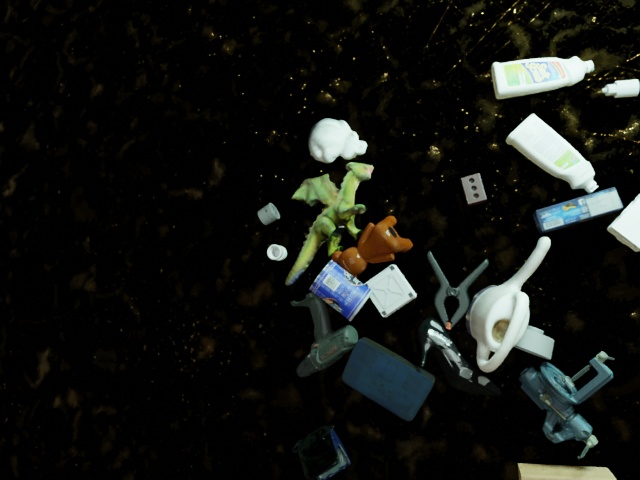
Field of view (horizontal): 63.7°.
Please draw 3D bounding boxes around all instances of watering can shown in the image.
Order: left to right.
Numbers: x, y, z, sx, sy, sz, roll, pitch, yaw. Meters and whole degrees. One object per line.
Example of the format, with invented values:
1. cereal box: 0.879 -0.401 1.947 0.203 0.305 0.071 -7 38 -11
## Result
1. watering can: 0.461 0.155 1.271 0.104 0.224 0.348 24 88 -1

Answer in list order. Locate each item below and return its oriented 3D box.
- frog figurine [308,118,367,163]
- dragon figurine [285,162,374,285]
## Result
1. frog figurine: 0.050 -0.283 1.511 0.161 0.120 0.139 25 70 29
2. dragon figurine: 0.005 -0.076 1.516 0.409 0.120 0.247 -38 56 6
